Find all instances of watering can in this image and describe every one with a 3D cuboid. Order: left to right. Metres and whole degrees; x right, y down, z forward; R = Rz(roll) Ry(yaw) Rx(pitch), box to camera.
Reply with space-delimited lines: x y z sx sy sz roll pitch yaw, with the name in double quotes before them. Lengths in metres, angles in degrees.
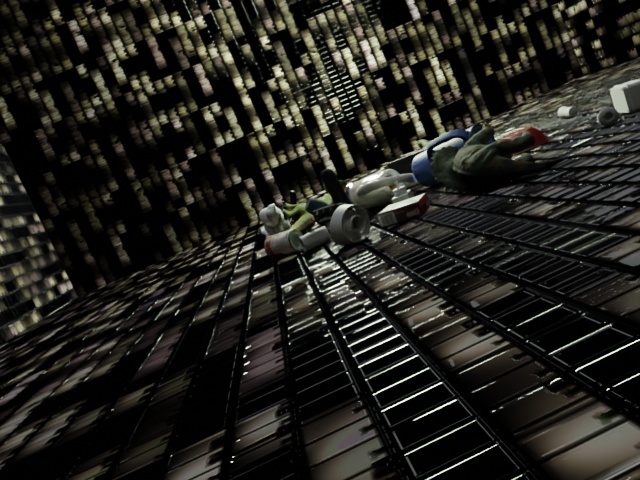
"watering can" 0.219 -0.170 1.681 0.222 0.104 0.350 -18 -3 35

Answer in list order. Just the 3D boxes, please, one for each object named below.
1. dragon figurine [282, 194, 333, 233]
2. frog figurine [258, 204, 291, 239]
"dragon figurine" 0.005 -0.089 1.763 0.242 0.120 0.416 -15 18 4
"frog figurine" -0.152 -0.066 1.778 0.122 0.156 0.141 5 39 -10
